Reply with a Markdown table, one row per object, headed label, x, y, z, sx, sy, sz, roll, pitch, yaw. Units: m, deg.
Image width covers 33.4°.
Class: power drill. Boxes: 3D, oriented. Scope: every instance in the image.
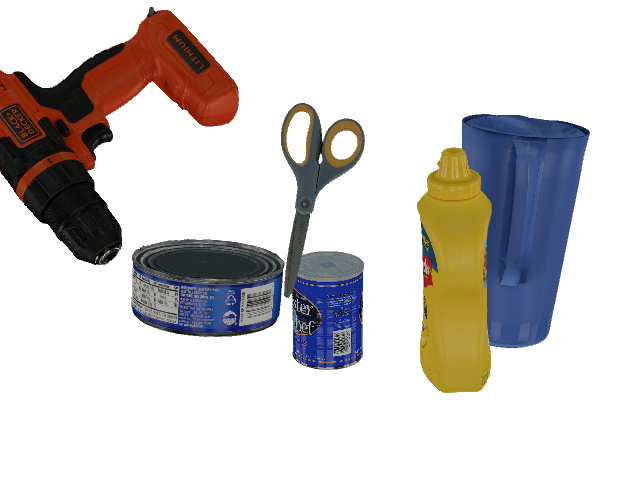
| label | x | y | z | sx | sy | sz | roll | pitch | yaw |
| --- | --- | --- | --- | --- | --- | --- | --- | --- | --- |
| power drill | -0.157 | -0.088 | 0.818 | 0.187 | 0.184 | 0.057 | -32 | -16 | -28 |

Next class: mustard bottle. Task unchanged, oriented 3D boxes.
| label | x | y | z | sx | sy | sz | roll | pitch | yaw |
| --- | --- | --- | --- | --- | --- | --- | --- | --- | --- |
| mustard bottle | 0.107 | 0.019 | 0.850 | 0.058 | 0.192 | 0.096 | -2 | 25 | 3 |

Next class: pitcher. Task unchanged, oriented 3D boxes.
| label | x | y | z | sx | sy | sz | roll | pitch | yaw |
| --- | --- | --- | --- | --- | --- | --- | --- | --- | --- |
| pitcher | 0.206 | -0.010 | 1.145 | 0.148 | 0.243 | 0.145 | -9 | 20 | -38 |

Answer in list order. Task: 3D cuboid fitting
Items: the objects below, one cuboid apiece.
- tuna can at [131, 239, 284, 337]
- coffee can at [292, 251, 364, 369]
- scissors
| label | x | y | z | sx | sy | sz | roll | pitch | yaw |
| --- | --- | --- | --- | --- | --- | --- | --- | --- | --- |
| tuna can | -0.064 | 0.026 | 0.605 | 0.086 | 0.034 | 0.086 | 4 | 14 | -1 |
| coffee can | 0.010 | 0.098 | 1.513 | 0.103 | 0.140 | 0.103 | -1 | 20 | 0 |
| scissors | 0.003 | -0.044 | 1.094 | 0.096 | 0.202 | 0.016 | -4 | -11 | -3 |
